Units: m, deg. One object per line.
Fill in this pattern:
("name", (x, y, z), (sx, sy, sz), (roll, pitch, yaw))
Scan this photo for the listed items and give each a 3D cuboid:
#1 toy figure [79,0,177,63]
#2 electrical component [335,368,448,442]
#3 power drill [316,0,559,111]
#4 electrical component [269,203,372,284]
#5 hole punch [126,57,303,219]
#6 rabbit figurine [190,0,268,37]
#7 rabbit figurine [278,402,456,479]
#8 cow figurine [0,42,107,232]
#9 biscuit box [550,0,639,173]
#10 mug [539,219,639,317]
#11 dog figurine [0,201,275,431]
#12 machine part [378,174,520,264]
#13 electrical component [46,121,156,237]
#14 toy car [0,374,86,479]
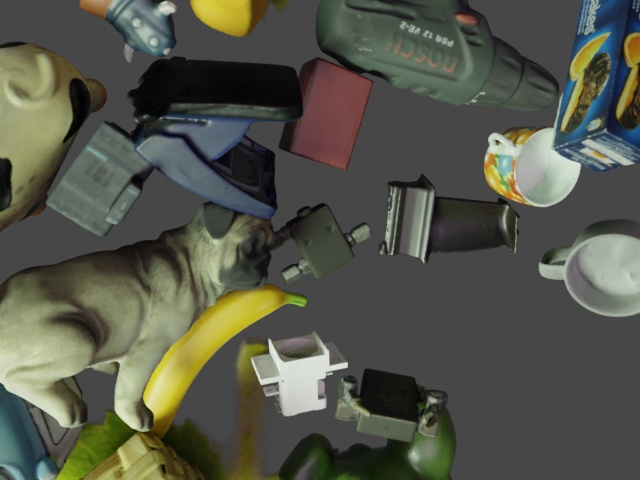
("toy figure", (-0.160, -0.200, 0.384), (0.154, 0.064, 0.058), (47, 50, -24))
("electrical component", (0.066, 0.148, 0.490), (0.102, 0.078, 0.045), (13, 121, 9))
("power drill", (0.115, -0.221, 0.450), (0.232, 0.086, 0.207), (2, 108, -15))
("electrical component", (-0.001, -0.001, 0.489), (0.094, 0.021, 0.063), (-29, 107, -7))
("hole punch", (-0.076, -0.080, 0.401), (0.116, 0.142, 0.092), (5, 125, -8))
("rabbit figurine", (-0.100, -0.237, 0.357), (0.173, 0.162, 0.122), (37, 103, -2))
("rabbit figurine", (0.076, 0.232, 0.515), (0.170, 0.121, 0.159), (-38, 102, -20))
("cow figurine", (-0.226, -0.042, 0.365), (0.085, 0.127, 0.195), (31, 90, -16))
("biscuit box", (0.265, -0.166, 0.475), (0.063, 0.059, 0.202), (19, 77, -17))
("mug", (0.281, 0.020, 0.535), (0.107, 0.110, 0.080), (-29, 105, -53))
("dog figurine", (-0.137, 0.024, 0.397), (0.190, 0.121, 0.172), (-54, 150, -2))
("machine part", (0.126, -0.018, 0.513), (0.139, 0.039, 0.084), (4, 95, -14))
("electrical component", (-0.155, -0.043, 0.388), (0.047, 0.119, 0.075), (35, 94, -20))
("toy car", (-0.243, 0.135, 0.421), (0.103, 0.109, 0.161), (-21, 97, -36))
